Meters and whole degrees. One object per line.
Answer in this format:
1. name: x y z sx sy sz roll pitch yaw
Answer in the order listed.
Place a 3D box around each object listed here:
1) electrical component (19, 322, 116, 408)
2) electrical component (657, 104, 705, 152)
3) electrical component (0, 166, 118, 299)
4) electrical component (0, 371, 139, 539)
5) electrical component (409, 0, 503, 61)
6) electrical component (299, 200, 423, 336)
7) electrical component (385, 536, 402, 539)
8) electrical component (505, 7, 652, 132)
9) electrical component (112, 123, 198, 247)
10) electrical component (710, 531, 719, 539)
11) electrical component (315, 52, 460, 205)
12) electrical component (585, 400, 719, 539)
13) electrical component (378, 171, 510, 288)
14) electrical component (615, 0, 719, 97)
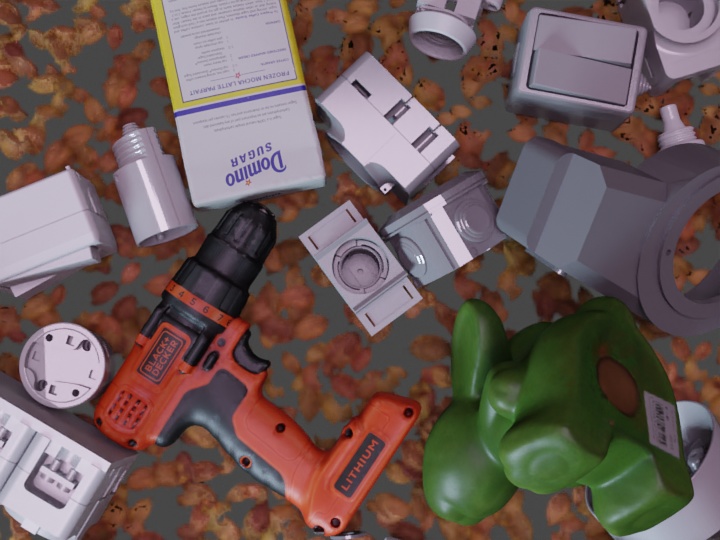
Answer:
1. electrical component: -0.192 0.063 0.714 0.055 0.047 0.055 0 84 -1
2. electrical component: 0.220 -0.083 0.739 0.035 0.035 0.061 -13 82 -2
3. electrical component: -0.217 -0.019 0.714 0.096 0.061 0.061 -22 85 -3
4. electrical component: -0.229 0.109 0.687 0.150 0.089 0.061 30 85 2
5. electrical component: 0.061 -0.179 0.742 0.066 0.048 0.055 18 77 1
6. electrical component: 0.000 0.000 0.714 0.042 0.064 0.081 -36 86 -5
7. electrical component: 0.043 0.202 0.706 0.078 0.040 0.040 15 84 1
8. electrical component: 0.153 -0.135 0.730 0.096 0.061 0.061 11 84 1
9. electrical component: -0.143 -0.061 0.728 0.043 0.043 0.081 -20 85 -2
10. electrical component: 0.271 0.156 0.703 0.054 0.059 0.095 14 84 1
11. electrical component: 0.015 -0.092 0.729 0.056 0.050 0.089 -44 86 -5
12. electrical component: 0.195 0.136 0.688 0.099 0.099 0.064 -35 92 -4
13. electrical component: 0.057 -0.028 0.710 0.080 0.080 0.051 -31 90 -3
14. electrical component: 0.214 -0.173 0.737 0.050 0.055 0.089 -17 85 -2
